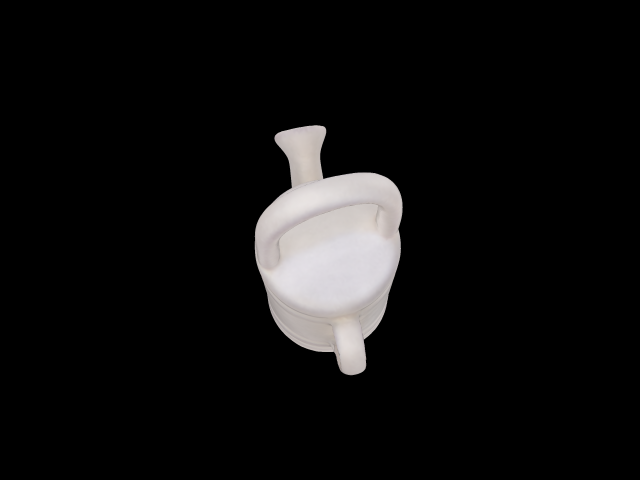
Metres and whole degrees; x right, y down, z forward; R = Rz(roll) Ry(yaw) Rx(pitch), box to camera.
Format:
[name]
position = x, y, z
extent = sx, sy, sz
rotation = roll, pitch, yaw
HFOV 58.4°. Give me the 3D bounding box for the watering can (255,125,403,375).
[watering can]
position = 0.001, 0.002, 0.400
extent = 0.101, 0.194, 0.172
rotation = -33, 70, -13
